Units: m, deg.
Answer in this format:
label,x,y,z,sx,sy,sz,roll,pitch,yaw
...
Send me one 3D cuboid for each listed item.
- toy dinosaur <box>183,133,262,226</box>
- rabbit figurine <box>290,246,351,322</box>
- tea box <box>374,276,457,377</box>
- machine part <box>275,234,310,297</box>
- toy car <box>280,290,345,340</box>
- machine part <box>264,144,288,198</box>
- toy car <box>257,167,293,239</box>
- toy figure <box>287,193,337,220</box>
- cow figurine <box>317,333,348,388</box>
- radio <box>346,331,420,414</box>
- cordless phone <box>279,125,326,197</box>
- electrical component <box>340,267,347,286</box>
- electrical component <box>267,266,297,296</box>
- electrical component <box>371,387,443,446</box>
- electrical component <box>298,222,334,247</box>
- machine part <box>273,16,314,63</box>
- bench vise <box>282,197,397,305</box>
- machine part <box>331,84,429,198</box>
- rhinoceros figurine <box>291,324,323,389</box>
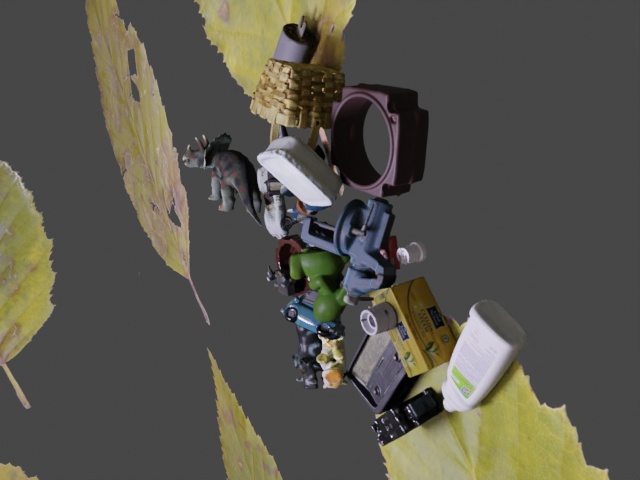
label,x,y,z,sx,sy,sz,roll,pitch,yaw
toy dinosaur,-0.247,-0.189,1.528,0.405,0.131,0.192,29,127,47
rabbit figurine,0.026,0.100,1.216,0.159,0.121,0.170,-6,98,15
tea box,0.188,0.167,1.045,0.169,0.098,0.068,64,145,15
machine part,-0.052,0.068,1.401,0.180,0.056,0.179,29,126,49
toy car,-0.007,0.172,1.300,0.162,0.109,0.103,17,81,32
machine part,-0.107,-0.180,1.382,0.039,0.084,0.138,101,162,-84
toy car,-0.123,-0.101,1.442,0.074,0.056,0.201,2,103,55
toy figure,-0.018,-0.086,1.289,0.064,0.058,0.154,55,144,-8
cow figurine,0.032,0.304,1.298,0.167,0.068,0.098,-87,-10,-54
radio,0.147,0.266,1.163,0.131,0.073,0.229,52,141,32
cordless phone,-0.055,-0.208,1.281,0.146,0.089,0.184,-35,69,55
electrical component,0.044,0.102,1.302,0.063,0.021,0.094,59,144,25
electrical component,-0.100,0.106,1.398,0.102,0.045,0.078,24,123,52
electrical component,0.183,0.361,1.108,0.058,0.115,0.134,57,143,19
electrical component,-0.003,-0.004,1.307,0.119,0.048,0.074,43,135,40
machine part,-0.075,-0.404,1.239,0.079,0.079,0.243,59,145,23
bench vise,0.049,0.009,1.094,0.241,0.129,0.223,20,109,30
machine part,0.107,-0.194,1.041,0.201,0.087,0.201,29,124,49
rhinoceros figurine,-0.021,0.288,1.389,0.073,0.112,0.190,-4,90,54
